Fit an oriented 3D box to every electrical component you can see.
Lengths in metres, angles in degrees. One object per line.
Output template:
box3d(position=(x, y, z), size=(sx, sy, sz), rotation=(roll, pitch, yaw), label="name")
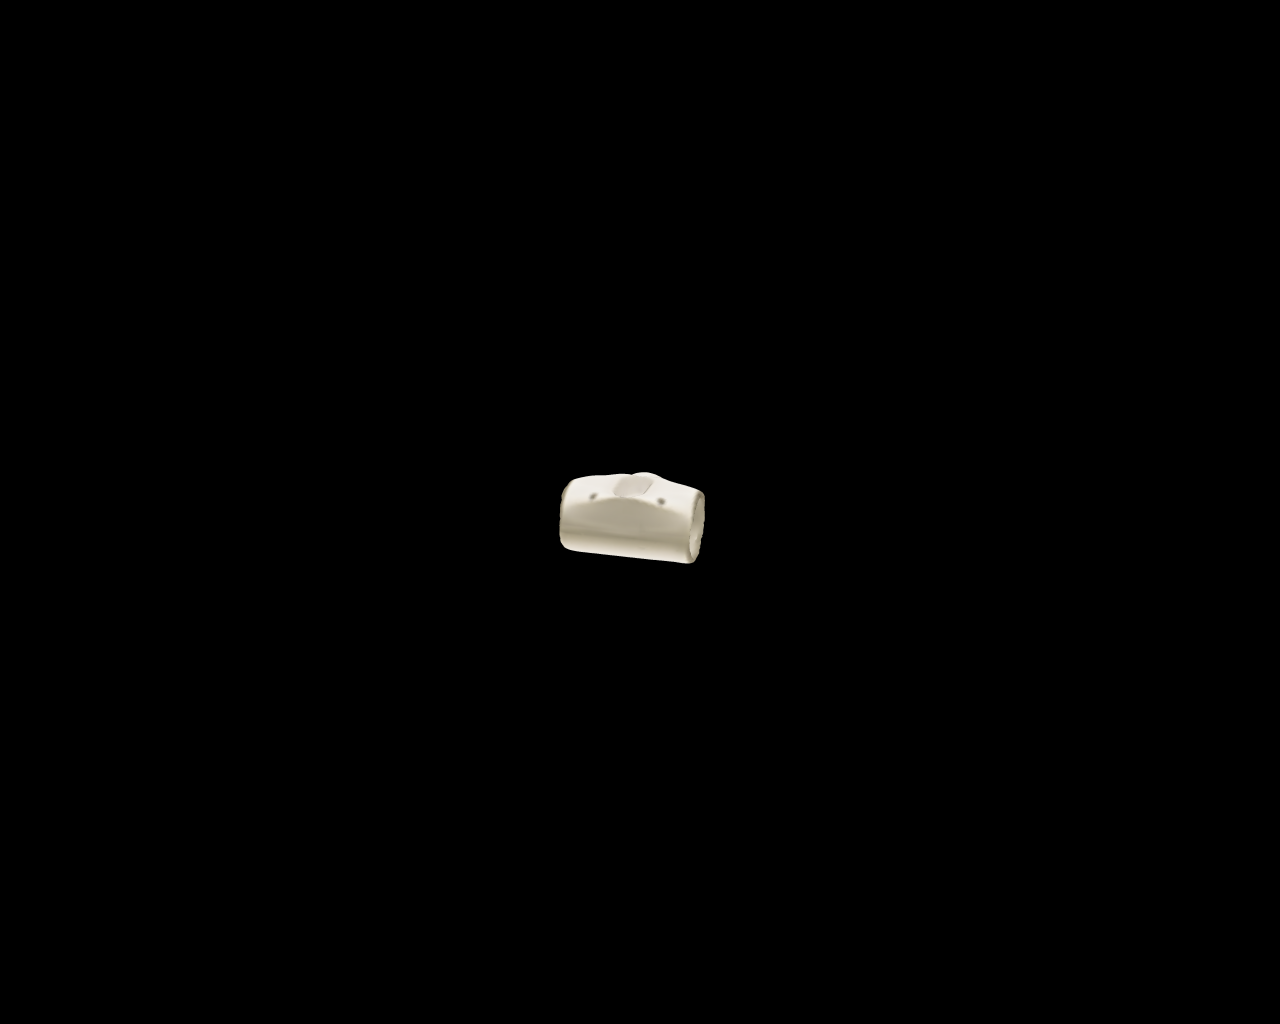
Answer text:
box3d(position=(0.001, -0.003, 0.650), size=(0.077, 0.043, 0.079), rotation=(6, 24, 14), label="electrical component")
